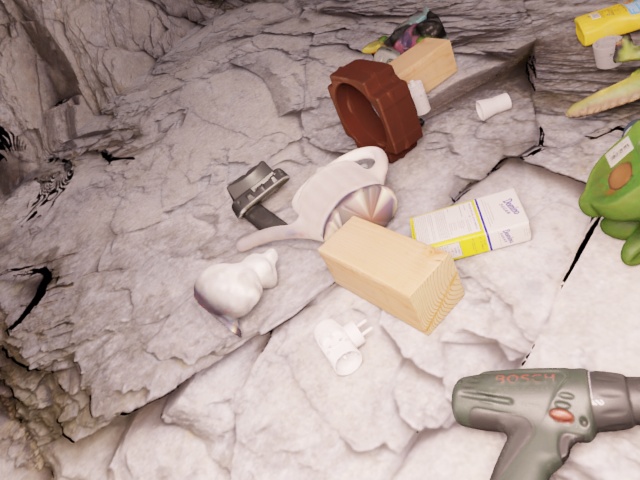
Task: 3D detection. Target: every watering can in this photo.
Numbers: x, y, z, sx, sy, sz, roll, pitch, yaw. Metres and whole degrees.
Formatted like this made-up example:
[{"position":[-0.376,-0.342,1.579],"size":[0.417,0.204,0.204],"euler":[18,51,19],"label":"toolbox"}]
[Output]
[{"position":[0.003,-0.049,0.977],"size":[0.348,0.102,0.228],"euler":[-40,36,-2],"label":"watering can"}]

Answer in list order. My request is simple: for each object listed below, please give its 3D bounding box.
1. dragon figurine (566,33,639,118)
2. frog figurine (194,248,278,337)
[{"position":[0.626,-0.272,0.839],"size":[0.414,0.119,0.246],"euler":[-39,44,-16],"label":"dragon figurine"},{"position":[-0.138,0.069,0.907],"size":[0.161,0.121,0.137],"euler":[-52,20,-13],"label":"frog figurine"}]
